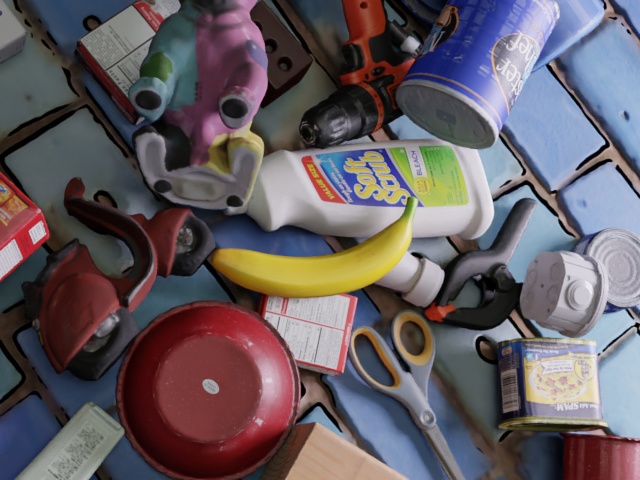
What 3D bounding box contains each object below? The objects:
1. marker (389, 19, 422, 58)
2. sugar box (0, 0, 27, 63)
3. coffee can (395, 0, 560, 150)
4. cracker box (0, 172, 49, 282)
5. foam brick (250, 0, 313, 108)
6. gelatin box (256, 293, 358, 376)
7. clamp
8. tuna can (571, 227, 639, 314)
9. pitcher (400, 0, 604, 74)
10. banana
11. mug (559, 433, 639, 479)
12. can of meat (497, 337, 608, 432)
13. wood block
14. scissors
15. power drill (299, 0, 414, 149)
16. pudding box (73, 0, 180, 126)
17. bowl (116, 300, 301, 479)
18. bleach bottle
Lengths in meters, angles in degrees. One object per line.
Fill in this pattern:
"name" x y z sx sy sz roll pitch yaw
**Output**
"marker" 0.110 -0.182 1.094 0.121 0.020 0.020 43 68 -4
"sugar box" -0.354 -0.165 0.923 0.176 0.048 0.093 -37 90 -26
"coffee can" 0.146 -0.170 0.991 0.102 0.103 0.140 31 76 -9
"cracker box" -0.350 0.006 0.847 0.164 0.072 0.213 41 71 10
"foam brick" -0.054 -0.176 1.021 0.053 0.051 0.078 -42 92 -23
"gelatin box" -0.016 0.079 0.981 0.089 0.030 0.073 15 73 -12
"clamp" 0.182 0.046 1.052 0.171 0.039 0.120 -35 86 -23
"tuna can" 0.300 0.031 1.096 0.086 0.034 0.086 4 76 -17
"pitcher" 0.169 -0.286 1.092 0.243 0.149 0.144 52 52 -4
"banana" 0.002 0.018 0.961 0.197 0.037 0.069 -16 89 -14
"mug" 0.278 0.229 1.018 0.117 0.093 0.081 19 73 -52
"can of meat" 0.222 0.140 1.031 0.102 0.058 0.084 5 73 -18
"wood block" 0.049 0.251 0.927 0.206 0.090 0.090 34 70 -8
"scissors" 0.107 0.150 1.011 0.096 0.016 0.202 -43 93 -23
"power drill" 0.023 -0.190 1.004 0.184 0.057 0.187 -30 107 -45
"pudding box" -0.157 -0.175 0.994 0.113 0.039 0.090 -40 93 -20
"bowl" -0.095 0.128 0.910 0.162 0.055 0.162 1 79 -5
"bleach bottle" 0.032 -0.041 1.009 0.250 0.068 0.102 -6 69 -18
